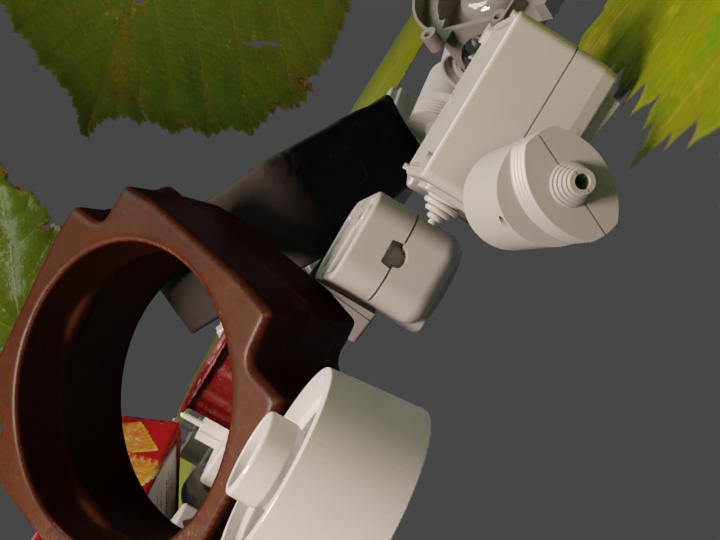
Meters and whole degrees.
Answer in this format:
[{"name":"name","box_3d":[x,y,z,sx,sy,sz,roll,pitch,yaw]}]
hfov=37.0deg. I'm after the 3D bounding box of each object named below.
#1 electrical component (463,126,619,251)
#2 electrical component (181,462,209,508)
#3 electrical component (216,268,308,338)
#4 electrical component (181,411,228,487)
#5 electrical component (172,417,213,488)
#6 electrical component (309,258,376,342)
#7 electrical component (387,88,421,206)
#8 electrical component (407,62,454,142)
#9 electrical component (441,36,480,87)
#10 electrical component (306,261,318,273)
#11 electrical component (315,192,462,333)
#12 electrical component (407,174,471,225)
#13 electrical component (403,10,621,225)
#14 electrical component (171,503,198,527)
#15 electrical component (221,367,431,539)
[{"name":"electrical component","box_3d":[0.070,-0.030,0.407,0.043,0.043,0.081,-60,7,-5]},{"name":"electrical component","box_3d":[-0.125,0.184,0.877,0.062,0.043,0.043,-51,11,54]},{"name":"electrical component","box_3d":[-0.070,0.049,0.864,0.096,0.061,0.061,-32,9,2]},{"name":"electrical component","box_3d":[-0.104,0.124,0.844,0.047,0.076,0.083,-55,9,35]},{"name":"electrical component","box_3d":[-0.129,0.150,0.911,0.083,0.076,0.047,-54,9,37]},{"name":"electrical component","box_3d":[0.000,0.000,0.749,0.076,0.047,0.065,-53,8,9]},{"name":"electrical component","box_3d":[0.020,-0.088,0.929,0.108,0.056,0.108,-56,8,27]},{"name":"electrical component","box_3d":[0.064,-0.121,0.816,0.043,0.043,0.081,-53,9,42]},{"name":"electrical component","box_3d":[0.091,-0.161,0.791,0.055,0.048,0.066,-54,5,-25]},{"name":"electrical component","box_3d":[-0.046,0.021,1.002,0.078,0.040,0.040,-56,8,30]},{"name":"electrical component","box_3d":[0.017,-0.003,0.596,0.053,0.059,0.095,-60,7,-5]},{"name":"electrical component","box_3d":[0.061,-0.059,0.571,0.065,0.047,0.076,-57,7,18]},{"name":"electrical component","box_3d":[0.065,-0.057,0.480,0.096,0.061,0.061,-59,7,4]},{"name":"electrical component","box_3d":[-0.129,0.219,0.744,0.075,0.047,0.083,-52,10,43]},{"name":"electrical component","box_3d":[-0.023,0.094,0.470,0.108,0.060,0.108,-58,8,12]}]
